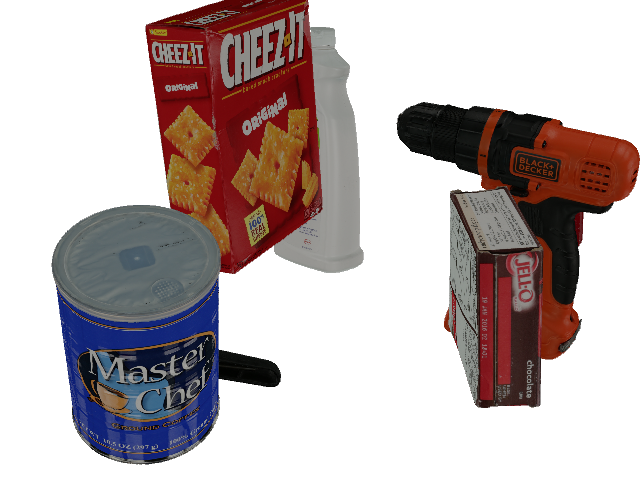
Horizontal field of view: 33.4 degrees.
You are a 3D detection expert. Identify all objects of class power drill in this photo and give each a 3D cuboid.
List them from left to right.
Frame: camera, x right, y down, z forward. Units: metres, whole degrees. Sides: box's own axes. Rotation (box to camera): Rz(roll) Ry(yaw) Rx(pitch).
[{"bbox_3d":[0.141,-0.010,0.826,0.185,0.188,0.057,16,33,25],"label":"power drill"}]

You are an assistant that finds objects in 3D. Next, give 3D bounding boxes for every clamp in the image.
[{"bbox_3d":[-0.150,0.108,1.006,0.164,0.036,0.210,-18,40,-31],"label":"clamp"}]

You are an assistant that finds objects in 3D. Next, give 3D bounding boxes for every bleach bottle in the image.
[{"bbox_3d":[0.002,-0.099,1.139,0.103,0.251,0.067,17,23,38],"label":"bleach bottle"}]

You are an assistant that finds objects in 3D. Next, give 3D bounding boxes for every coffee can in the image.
[{"bbox_3d":[-0.117,0.062,0.699,0.103,0.140,0.103,3,41,-2],"label":"coffee can"}]

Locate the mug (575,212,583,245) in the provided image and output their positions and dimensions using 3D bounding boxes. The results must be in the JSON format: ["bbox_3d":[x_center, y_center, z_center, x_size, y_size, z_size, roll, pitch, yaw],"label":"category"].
[{"bbox_3d":[0.271,-0.039,1.239,0.117,0.081,0.093,-22,28,-36],"label":"mug"}]

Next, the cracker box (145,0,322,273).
[{"bbox_3d":[-0.067,-0.100,0.947,0.072,0.214,0.163,9,25,28],"label":"cracker box"}]

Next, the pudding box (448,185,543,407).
[{"bbox_3d":[0.096,0.028,0.593,0.039,0.090,0.113,-2,19,-1],"label":"pudding box"}]
